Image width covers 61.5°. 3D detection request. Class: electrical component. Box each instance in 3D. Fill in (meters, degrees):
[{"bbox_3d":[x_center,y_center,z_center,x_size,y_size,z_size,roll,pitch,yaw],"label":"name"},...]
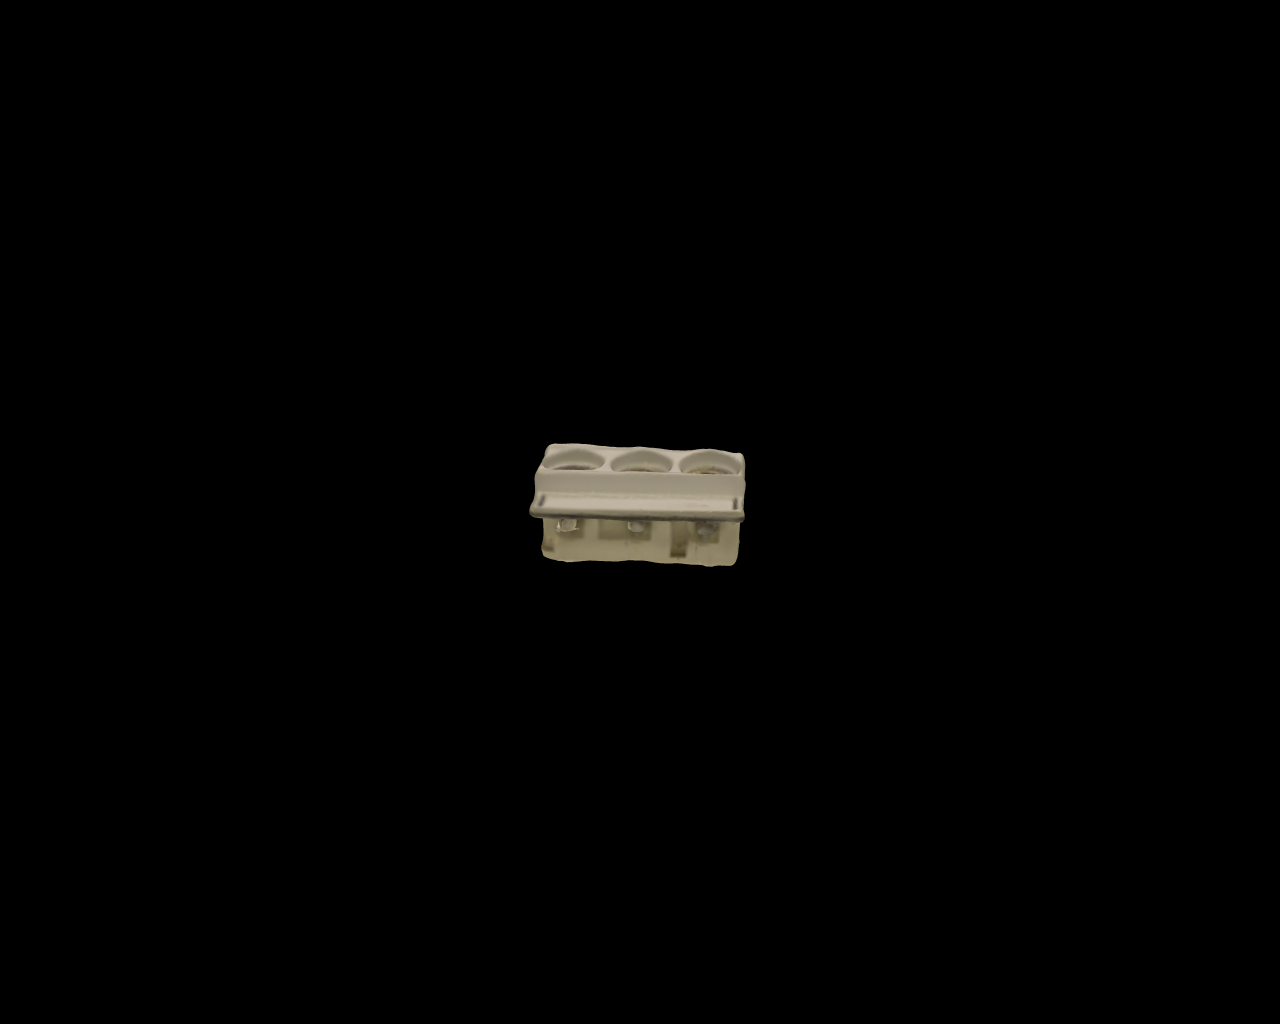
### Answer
[{"bbox_3d":[0.001,-0.003,0.650,0.121,0.063,0.079,2,24,5],"label":"electrical component"}]
